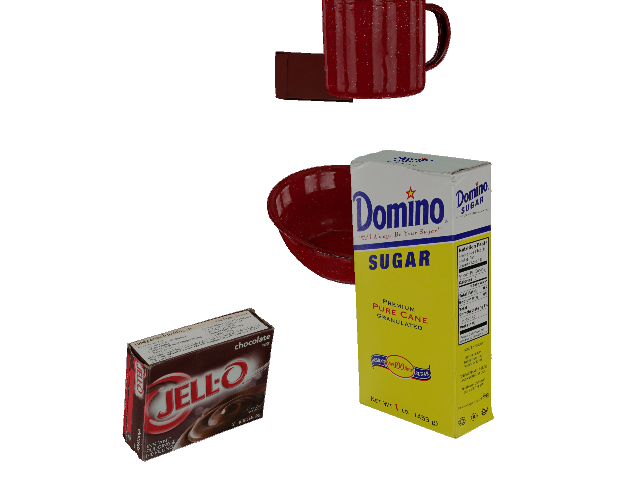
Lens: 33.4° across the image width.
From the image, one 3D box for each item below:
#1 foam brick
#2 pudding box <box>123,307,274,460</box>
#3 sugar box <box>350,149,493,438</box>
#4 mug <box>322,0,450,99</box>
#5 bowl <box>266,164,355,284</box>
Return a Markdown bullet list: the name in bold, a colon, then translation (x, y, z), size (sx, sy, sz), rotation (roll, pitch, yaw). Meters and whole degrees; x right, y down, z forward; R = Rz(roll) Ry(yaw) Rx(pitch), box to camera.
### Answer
- **foam brick**: translation (-0.007, -0.178, 1.165), size (0.078, 0.051, 0.053), rotation (0, 11, -16)
- **pudding box**: translation (-0.094, 0.108, 0.815), size (0.113, 0.090, 0.039), rotation (-17, 39, -36)
- **sugar box**: translation (0.066, 0.033, 0.705), size (0.048, 0.176, 0.094), rotation (-18, 20, -40)
- **mug**: translation (0.054, -0.161, 0.863), size (0.117, 0.081, 0.093), rotation (-11, 18, -28)
- **bowl**: translation (0.029, -0.007, 0.986), size (0.162, 0.055, 0.162), rotation (4, 33, -3)
